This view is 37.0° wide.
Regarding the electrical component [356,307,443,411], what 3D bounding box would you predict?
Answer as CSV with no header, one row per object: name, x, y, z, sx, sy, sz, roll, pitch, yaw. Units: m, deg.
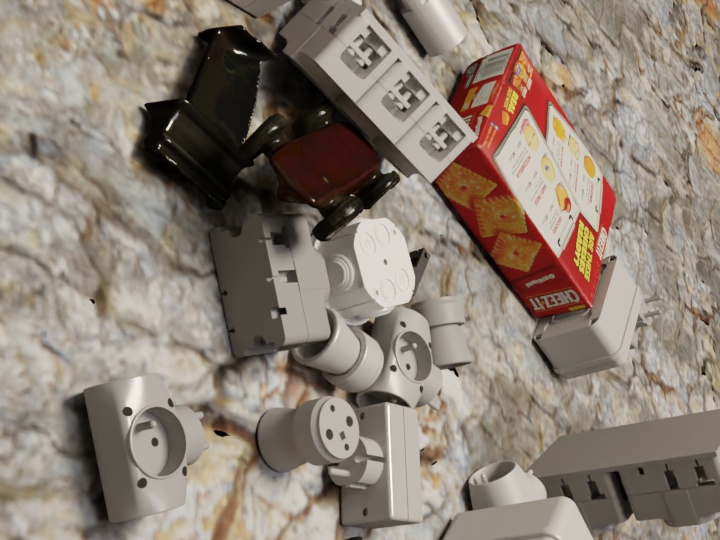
electrical component,0.038,0.081,0.837,0.079,0.044,0.077,39,48,-30

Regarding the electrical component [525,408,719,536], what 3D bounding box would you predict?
electrical component,0.250,0.181,0.954,0.105,0.186,0.060,-26,97,-53

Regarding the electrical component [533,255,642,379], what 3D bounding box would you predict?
electrical component,0.230,0.048,1.074,0.057,0.078,0.113,52,41,-21

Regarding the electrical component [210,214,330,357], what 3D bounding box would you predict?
electrical component,-0.059,0.010,0.738,0.056,0.050,0.089,-3,79,-53

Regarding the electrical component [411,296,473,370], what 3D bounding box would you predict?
electrical component,0.066,0.053,0.887,0.045,0.045,0.055,4,72,-52

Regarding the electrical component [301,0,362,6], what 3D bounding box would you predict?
electrical component,-0.018,-0.212,0.888,0.048,0.048,0.062,-52,124,-48

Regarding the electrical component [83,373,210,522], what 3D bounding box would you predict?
electrical component,-0.118,0.100,0.629,0.079,0.044,0.077,-5,80,-53

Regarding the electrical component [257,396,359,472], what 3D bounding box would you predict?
electrical component,-0.035,0.110,0.724,0.045,0.055,0.045,24,58,-45

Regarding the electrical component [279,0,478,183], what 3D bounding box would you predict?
electrical component,0.012,-0.144,0.855,0.150,0.061,0.089,43,3,-35

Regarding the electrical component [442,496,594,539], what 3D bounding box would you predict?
electrical component,0.122,0.229,0.831,0.078,0.113,0.057,62,35,-14

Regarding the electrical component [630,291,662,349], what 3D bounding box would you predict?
electrical component,0.287,0.045,1.150,0.047,0.077,0.065,41,46,-35

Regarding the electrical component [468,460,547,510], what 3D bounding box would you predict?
electrical component,0.134,0.198,0.916,0.079,0.044,0.077,-32,102,-53

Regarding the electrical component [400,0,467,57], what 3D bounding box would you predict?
electrical component,0.061,-0.244,1.001,0.081,0.043,0.043,52,41,-26

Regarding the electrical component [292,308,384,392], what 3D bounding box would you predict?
electrical component,-0.016,0.059,0.779,0.055,0.045,0.045,38,49,-38

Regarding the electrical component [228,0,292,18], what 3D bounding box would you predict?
electrical component,-0.086,-0.248,0.809,0.076,0.047,0.083,22,59,-46

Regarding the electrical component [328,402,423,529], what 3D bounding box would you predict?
electrical component,0.003,0.138,0.768,0.076,0.047,0.083,21,60,-47

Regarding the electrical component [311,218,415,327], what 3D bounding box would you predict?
electrical component,0.000,0.000,0.818,0.080,0.051,0.080,24,58,-46
